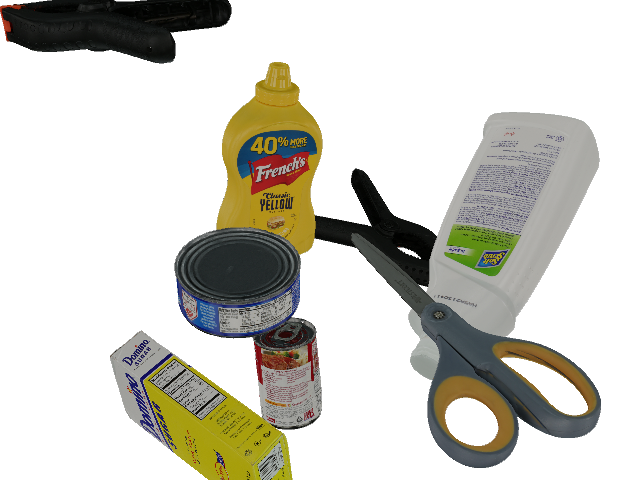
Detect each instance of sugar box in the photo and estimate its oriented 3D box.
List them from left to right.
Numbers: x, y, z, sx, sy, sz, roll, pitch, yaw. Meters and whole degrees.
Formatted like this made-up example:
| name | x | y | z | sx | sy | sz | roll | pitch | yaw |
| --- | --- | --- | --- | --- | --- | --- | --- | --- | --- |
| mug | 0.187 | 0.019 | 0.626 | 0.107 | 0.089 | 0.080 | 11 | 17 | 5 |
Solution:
| name | x | y | z | sx | sy | sz | roll | pitch | yaw |
| --- | --- | --- | --- | --- | --- | --- | --- | --- | --- |
| sugar box | -0.103 | 0.159 | 0.920 | 0.176 | 0.093 | 0.048 | 27 | 52 | 29 |

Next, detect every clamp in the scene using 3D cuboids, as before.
| name | x | y | z | sx | sy | sz | roll | pitch | yaw |
| --- | --- | --- | --- | --- | --- | --- | --- | --- | --- |
| clamp | -0.154 | -0.164 | 0.798 | 0.172 | 0.039 | 0.120 | 11 | 23 | 23 |
| clamp | 0.065 | -0.003 | 1.248 | 0.210 | 0.036 | 0.164 | 38 | 43 | 26 |

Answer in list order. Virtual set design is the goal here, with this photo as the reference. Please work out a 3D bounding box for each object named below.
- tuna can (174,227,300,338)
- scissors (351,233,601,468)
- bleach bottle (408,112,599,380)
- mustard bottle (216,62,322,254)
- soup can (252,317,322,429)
| name | x | y | z | sx | sy | sz | roll | pitch | yaw |
| --- | --- | --- | --- | --- | --- | --- | --- | --- | --- |
| tuna can | -0.056 | 0.028 | 0.732 | 0.086 | 0.034 | 0.086 | 0 | 35 | 0 |
| scissors | 0.058 | 0.059 | 0.591 | 0.096 | 0.016 | 0.202 | -34 | 46 | -30 |
| bleach bottle | 0.130 | 0.003 | 0.835 | 0.103 | 0.068 | 0.250 | 8 | 49 | 36 |
| mustard bottle | -0.047 | -0.076 | 1.019 | 0.096 | 0.192 | 0.058 | -4 | 28 | -20 |
| soup can | -0.034 | 0.143 | 1.149 | 0.068 | 0.102 | 0.068 | -4 | 24 | 1 |
